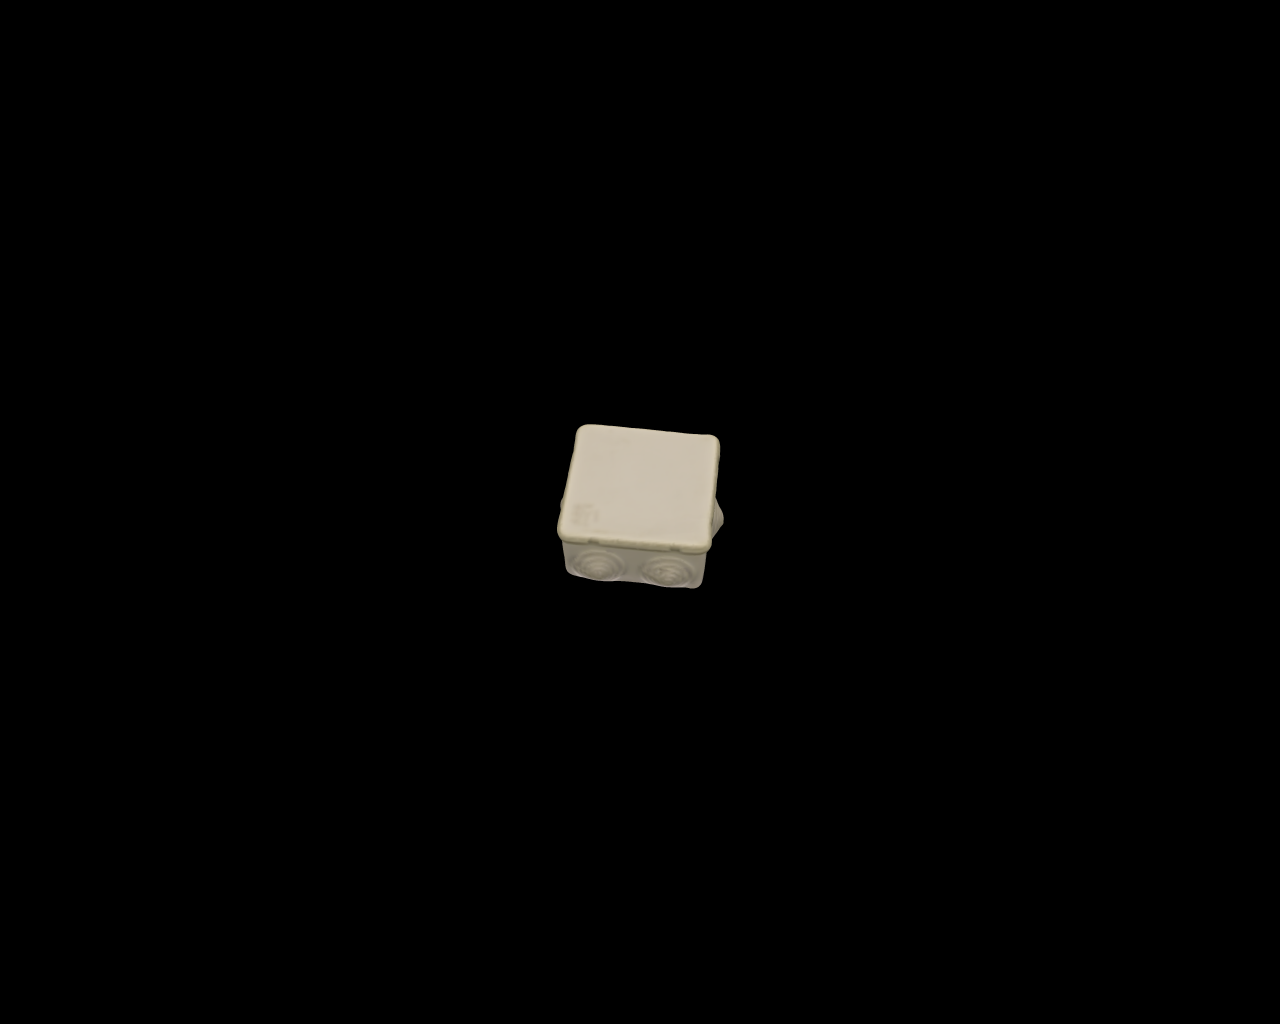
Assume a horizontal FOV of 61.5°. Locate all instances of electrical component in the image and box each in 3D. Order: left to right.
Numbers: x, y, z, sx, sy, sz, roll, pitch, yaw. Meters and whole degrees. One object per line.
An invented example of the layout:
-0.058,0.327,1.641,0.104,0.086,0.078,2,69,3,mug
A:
0.001,-0.003,0.650,0.100,0.100,0.048,5,-37,4,electrical component
